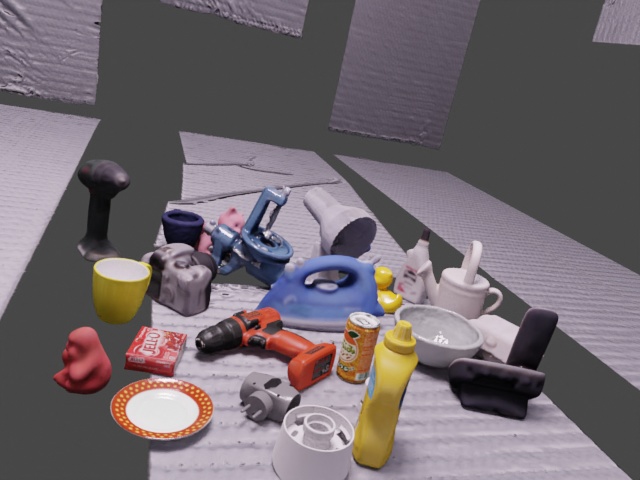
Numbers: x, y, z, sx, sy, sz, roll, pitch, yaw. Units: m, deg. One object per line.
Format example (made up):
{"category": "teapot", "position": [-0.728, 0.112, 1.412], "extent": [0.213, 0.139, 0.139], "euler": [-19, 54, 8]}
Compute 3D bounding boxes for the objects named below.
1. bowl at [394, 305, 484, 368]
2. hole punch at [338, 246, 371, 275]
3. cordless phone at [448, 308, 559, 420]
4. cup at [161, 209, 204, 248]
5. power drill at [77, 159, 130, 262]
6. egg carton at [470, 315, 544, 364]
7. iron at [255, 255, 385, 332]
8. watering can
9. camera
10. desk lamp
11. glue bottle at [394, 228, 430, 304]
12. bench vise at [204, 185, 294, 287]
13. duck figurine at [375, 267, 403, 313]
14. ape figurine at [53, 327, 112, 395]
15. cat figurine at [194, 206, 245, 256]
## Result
{"category": "bowl", "position": [0.210, 0.186, 1.049], "extent": [0.167, 0.075, 0.167], "euler": [11, 18, -3]}
{"category": "hole punch", "position": [0.066, 0.031, 1.398], "extent": [0.101, 0.091, 0.108], "euler": [9, 18, -10]}
{"category": "cordless phone", "position": [0.300, 0.184, 0.935], "extent": [0.147, 0.185, 0.094], "euler": [10, 18, -5]}
{"category": "cup", "position": [-0.314, -0.014, 1.282], "extent": [0.092, 0.095, 0.117], "euler": [1, 21, -30]}
{"category": "power drill", "position": [-0.443, -0.067, 1.171], "extent": [0.076, 0.208, 0.228], "euler": [-2, 23, -37]}
{"category": "egg carton", "position": [0.346, 0.201, 1.102], "extent": [0.107, 0.069, 0.149], "euler": [-7, 26, -45]}
{"category": "iron", "position": [0.003, 0.089, 1.100], "extent": [0.259, 0.141, 0.118], "euler": [3, 20, -26]}
{"category": "watering can", "position": [0.291, 0.093, 1.189], "extent": [0.173, 0.194, 0.100], "euler": [8, 18, -13]}
{"category": "camera", "position": [-0.249, 0.060, 1.088], "extent": [0.142, 0.101, 0.137], "euler": [23, 21, 29]}
{"category": "desk lamp", "position": [0.011, 0.004, 1.244], "extent": [0.118, 0.213, 0.202], "euler": [-4, 24, -40]}
{"category": "glue bottle", "position": [0.220, 0.055, 1.293], "extent": [0.077, 0.173, 0.037], "euler": [25, 22, 35]}
{"category": "bench vise", "position": [-0.144, -0.018, 1.200], "extent": [0.207, 0.220, 0.121], "euler": [11, 18, -5]}
{"category": "duck figurine", "position": [0.134, 0.102, 1.236], "extent": [0.104, 0.086, 0.078], "euler": [23, 21, 31]}
{"category": "ape figurine", "position": [-0.317, 0.158, 0.765], "extent": [0.076, 0.092, 0.077], "euler": [8, 18, -11]}
{"category": "cat figurine", "position": [-0.228, -0.026, 1.337], "extent": [0.128, 0.118, 0.067], "euler": [-3, 23, -39]}
